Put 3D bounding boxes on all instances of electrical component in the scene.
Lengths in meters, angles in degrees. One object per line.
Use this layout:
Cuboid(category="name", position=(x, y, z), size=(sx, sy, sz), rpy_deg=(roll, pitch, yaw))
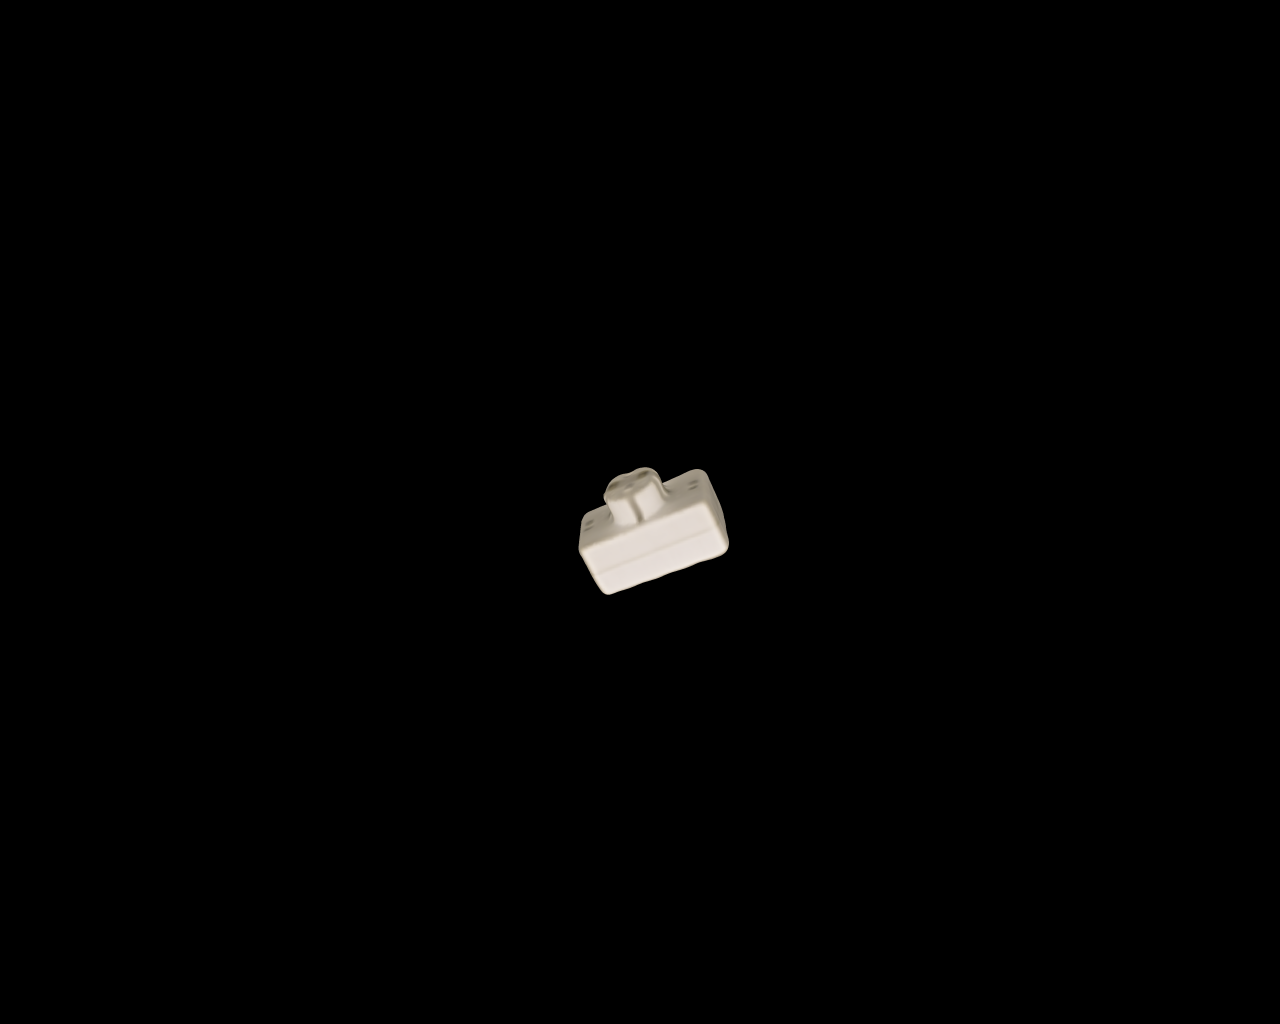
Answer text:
Cuboid(category="electrical component", position=(0.001, -0.003, 0.650), size=(0.083, 0.075, 0.047), rpy_deg=(-22, 25, 10))
